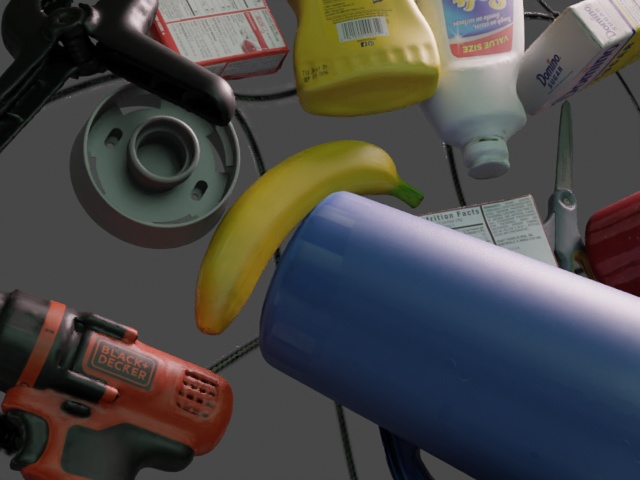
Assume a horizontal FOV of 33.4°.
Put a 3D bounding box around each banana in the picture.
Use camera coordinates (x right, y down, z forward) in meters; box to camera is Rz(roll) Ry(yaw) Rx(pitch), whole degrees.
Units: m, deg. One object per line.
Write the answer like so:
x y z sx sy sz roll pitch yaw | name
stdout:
-0.013 -0.015 0.655 0.197 0.037 0.069 -32 81 -35 | banana

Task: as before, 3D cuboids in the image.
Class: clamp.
-0.146 -0.107 0.608 0.164 0.036 0.210 -19 45 -3 | clamp

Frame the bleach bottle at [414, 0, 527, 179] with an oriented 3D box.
0.110 -0.161 0.780 0.102 0.068 0.251 4 65 -23 | bleach bottle

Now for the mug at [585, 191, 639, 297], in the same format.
0.241 -0.004 0.740 0.093 0.082 0.117 49 41 -14 | mug

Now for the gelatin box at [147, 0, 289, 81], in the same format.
-0.074 -0.139 0.696 0.089 0.030 0.073 -17 72 -32 | gelatin box

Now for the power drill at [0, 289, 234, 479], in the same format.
-0.143 0.115 0.507 0.184 0.057 0.187 23 56 -14 | power drill

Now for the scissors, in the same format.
0.157 -0.021 0.756 0.096 0.016 0.202 6 61 -23 | scissors

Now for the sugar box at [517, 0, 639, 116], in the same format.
0.227 -0.159 0.818 0.175 0.093 0.048 -31 80 -34 | sugar box

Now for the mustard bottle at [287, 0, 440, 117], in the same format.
0.020 -0.180 0.741 0.096 0.058 0.191 -9 65 -1 | mustard bottle

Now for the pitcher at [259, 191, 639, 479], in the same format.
0.091 0.076 0.576 0.243 0.145 0.149 24 65 15 | pitcher

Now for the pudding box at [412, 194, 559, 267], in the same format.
0.107 0.032 0.679 0.090 0.039 0.113 -10 67 -14 | pudding box
